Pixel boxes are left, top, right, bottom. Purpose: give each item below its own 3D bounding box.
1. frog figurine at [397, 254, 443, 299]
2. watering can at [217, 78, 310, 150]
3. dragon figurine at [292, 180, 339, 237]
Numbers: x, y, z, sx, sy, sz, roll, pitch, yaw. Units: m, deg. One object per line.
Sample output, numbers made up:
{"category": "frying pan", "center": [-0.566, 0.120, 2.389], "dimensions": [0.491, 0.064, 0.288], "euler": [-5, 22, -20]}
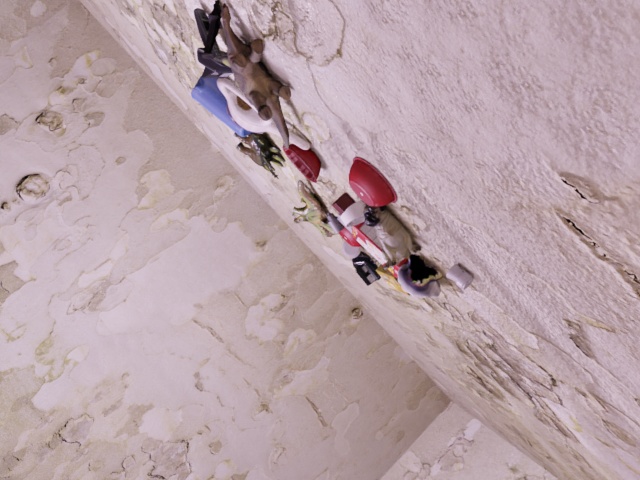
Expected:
{"category": "frog figurine", "center": [0.304, 0.134, 1.579], "dimensions": [0.138, 0.125, 0.156], "euler": [18, -29, 18]}
{"category": "watering can", "center": [-0.187, -0.386, 1.639], "dimensions": [0.346, 0.104, 0.224], "euler": [39, -6, -9]}
{"category": "dragon figurine", "center": [0.007, -0.108, 2.151], "dimensions": [0.243, 0.124, 0.404], "euler": [27, -16, 7]}
